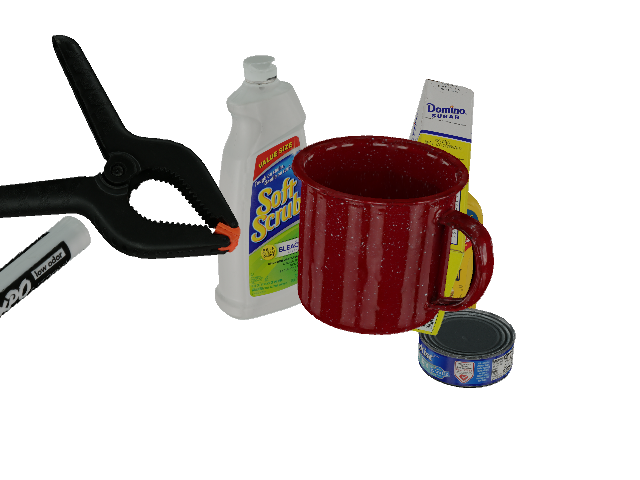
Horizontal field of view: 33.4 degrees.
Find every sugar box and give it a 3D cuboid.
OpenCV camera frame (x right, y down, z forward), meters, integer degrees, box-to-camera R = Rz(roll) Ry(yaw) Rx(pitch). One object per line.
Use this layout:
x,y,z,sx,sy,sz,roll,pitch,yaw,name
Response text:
0.082,-0.028,0.786,0.048,0.176,0.093,13,-42,1,sugar box

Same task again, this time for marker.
-0.155,0.028,0.503,0.020,0.020,0.121,0,33,40,marker

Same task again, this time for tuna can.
0.130,0.095,0.953,0.086,0.034,0.086,0,26,0,tuna can

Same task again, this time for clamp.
-0.151,-0.056,0.798,0.210,0.164,0.036,21,-19,-1,clamp

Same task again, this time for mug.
0.039,0.001,0.569,0.117,0.081,0.093,19,30,30,mug

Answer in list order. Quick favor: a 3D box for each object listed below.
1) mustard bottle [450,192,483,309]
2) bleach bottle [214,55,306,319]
0.128,-0.002,1.154,0.096,0.192,0.058,-4,19,-21,mustard bottle
-0.060,-0.053,1.040,0.102,0.251,0.068,-16,28,-26,bleach bottle
